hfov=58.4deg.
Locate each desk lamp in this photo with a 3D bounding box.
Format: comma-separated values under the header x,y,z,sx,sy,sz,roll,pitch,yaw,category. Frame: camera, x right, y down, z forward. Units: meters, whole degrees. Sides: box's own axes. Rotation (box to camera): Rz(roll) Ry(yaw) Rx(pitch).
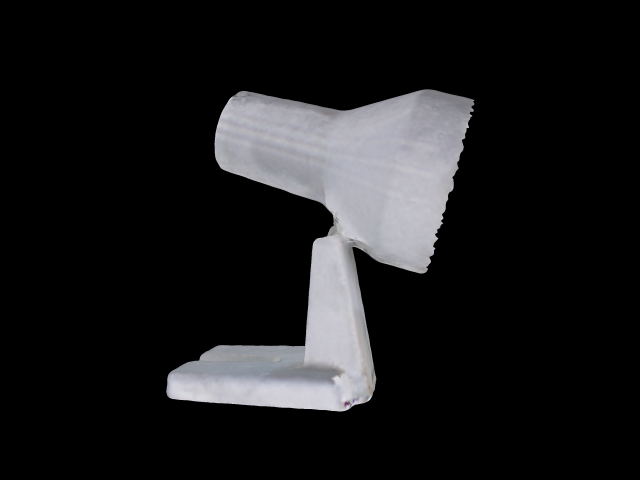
x,y,z,sx,sy,sz,roll,pitch,yaw,category
0.004,0.001,0.400,0.203,0.213,0.118,0,0,9,desk lamp
